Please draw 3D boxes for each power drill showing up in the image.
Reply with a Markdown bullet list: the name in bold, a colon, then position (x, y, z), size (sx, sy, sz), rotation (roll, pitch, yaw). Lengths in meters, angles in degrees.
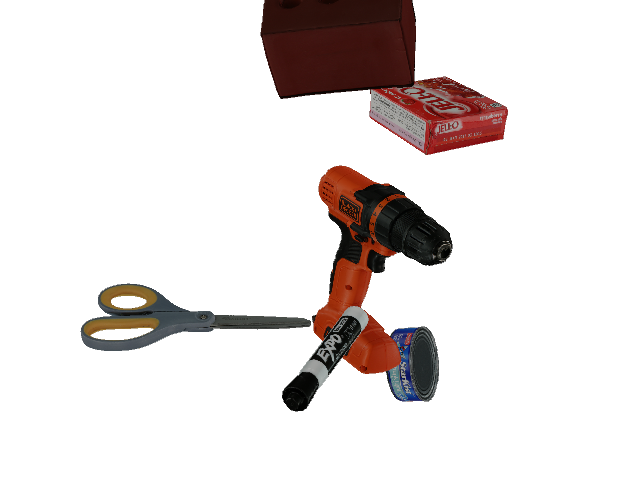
- **power drill**: position (0.056, 0.036, 1.072), size (0.057, 0.188, 0.185), rotation (-8, 29, -32)

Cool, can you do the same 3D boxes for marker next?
- **marker**: position (0.004, 0.080, 0.726), size (0.020, 0.020, 0.121), rotation (0, 24, 24)

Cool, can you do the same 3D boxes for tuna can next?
- **tuna can**: position (0.106, 0.142, 1.225), size (0.034, 0.086, 0.086), rotation (-5, -2, 26)

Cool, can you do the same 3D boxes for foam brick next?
- **foam brick**: position (0.011, -0.116, 0.584), size (0.078, 0.053, 0.051), rotation (-4, -35, 13)

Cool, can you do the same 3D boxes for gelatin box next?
- **gelatin box**: position (0.091, -0.100, 0.838), size (0.073, 0.030, 0.089), rotation (-12, 29, -25)

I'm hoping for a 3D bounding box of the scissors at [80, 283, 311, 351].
- **scissors**: position (-0.118, 0.063, 0.973), size (0.201, 0.016, 0.096), rotation (-8, 35, -14)
